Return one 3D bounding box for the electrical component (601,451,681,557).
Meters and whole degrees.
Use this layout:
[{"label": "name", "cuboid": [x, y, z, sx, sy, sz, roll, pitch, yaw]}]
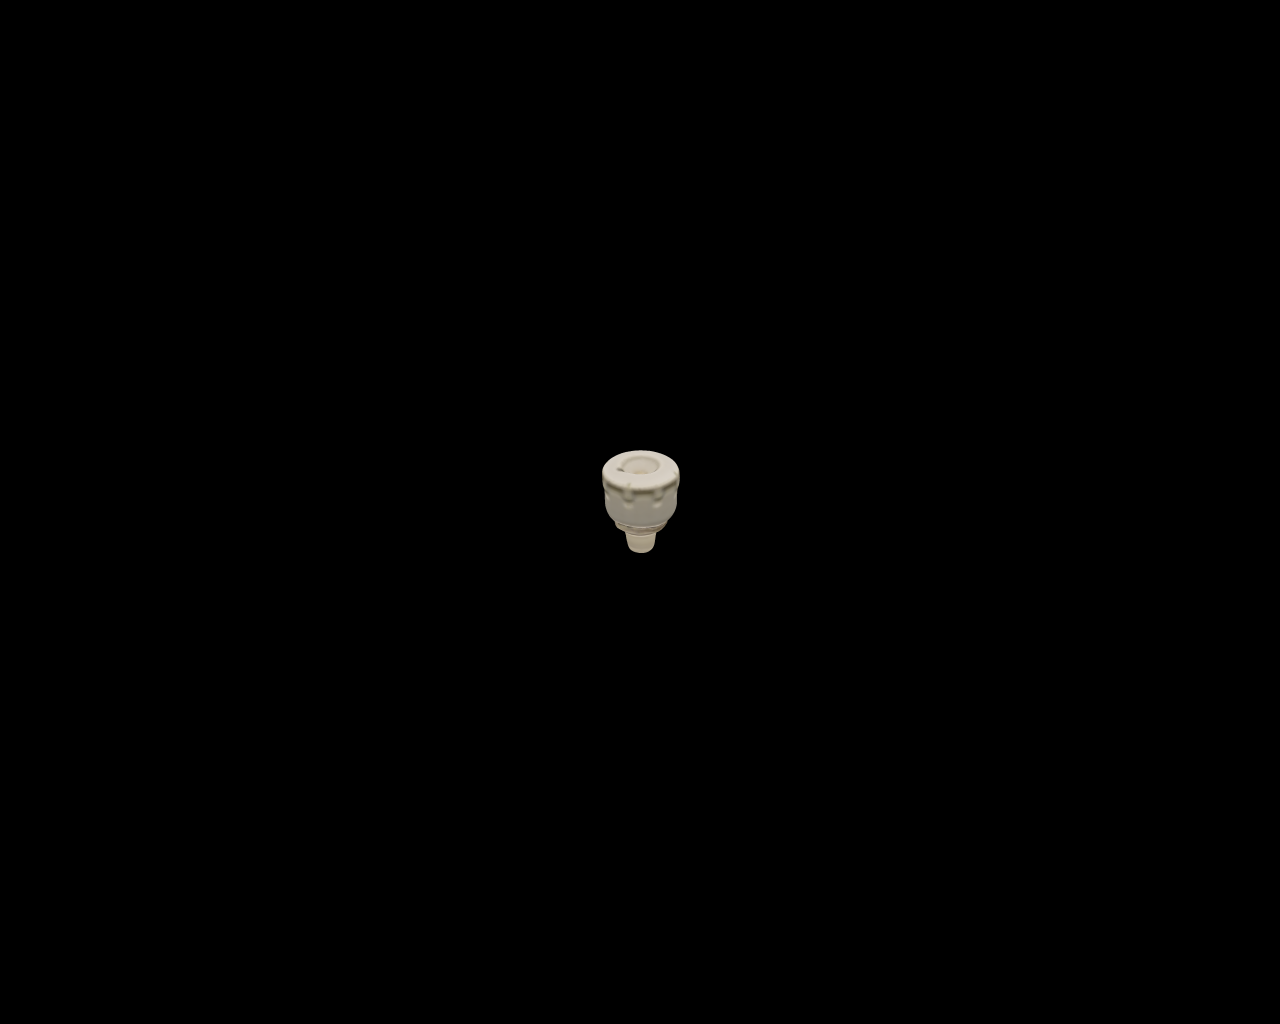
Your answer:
[{"label": "electrical component", "cuboid": [0.001, -0.003, 0.650, 0.048, 0.062, 0.048, 0, 31, 0]}]
